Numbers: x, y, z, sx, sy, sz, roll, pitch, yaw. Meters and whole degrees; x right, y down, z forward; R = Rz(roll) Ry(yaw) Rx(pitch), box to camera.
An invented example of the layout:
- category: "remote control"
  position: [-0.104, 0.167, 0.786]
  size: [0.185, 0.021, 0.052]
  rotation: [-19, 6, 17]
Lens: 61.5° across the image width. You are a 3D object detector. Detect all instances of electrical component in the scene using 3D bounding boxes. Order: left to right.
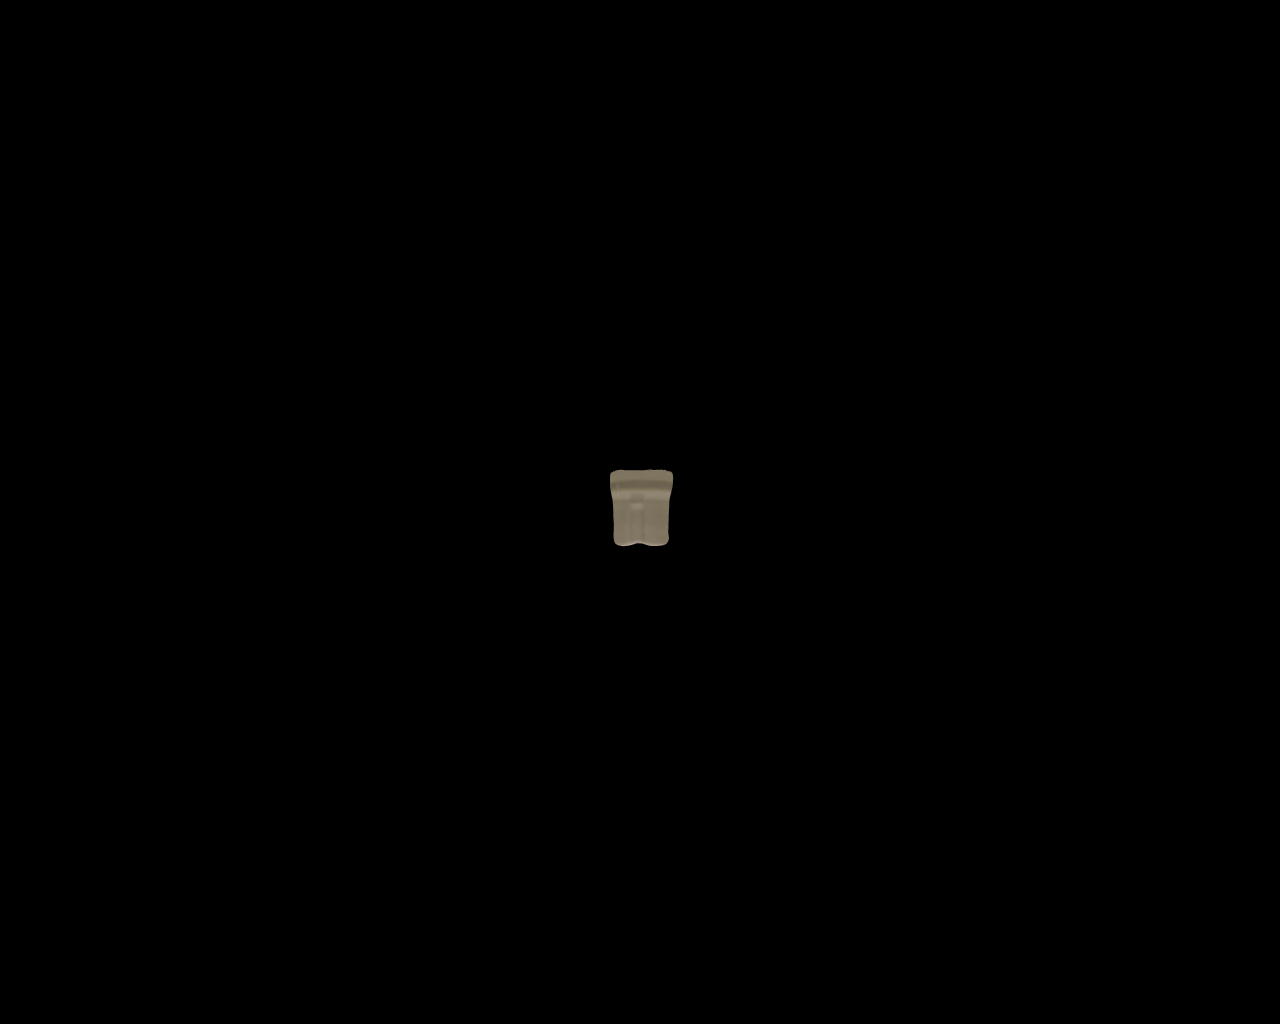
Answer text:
- category: "electrical component"
  position: [0.001, -0.003, 0.650]
  size: [0.040, 0.046, 0.040]
  rotation: [0, -4, 0]
